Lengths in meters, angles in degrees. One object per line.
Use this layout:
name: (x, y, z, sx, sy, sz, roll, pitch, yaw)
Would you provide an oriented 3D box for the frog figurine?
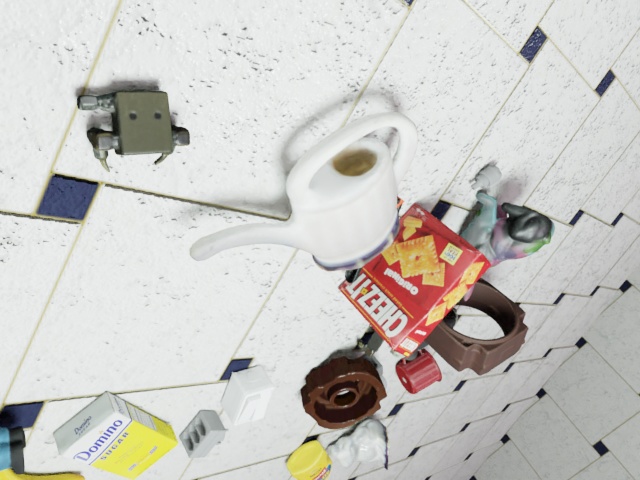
frog figurine: (0.099, 0.536, 1.351, 0.159, 0.126, 0.134, 1, 143, 2)

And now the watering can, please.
watering can: (0.002, -0.035, 0.702, 0.350, 0.105, 0.219, -36, 142, -14)
